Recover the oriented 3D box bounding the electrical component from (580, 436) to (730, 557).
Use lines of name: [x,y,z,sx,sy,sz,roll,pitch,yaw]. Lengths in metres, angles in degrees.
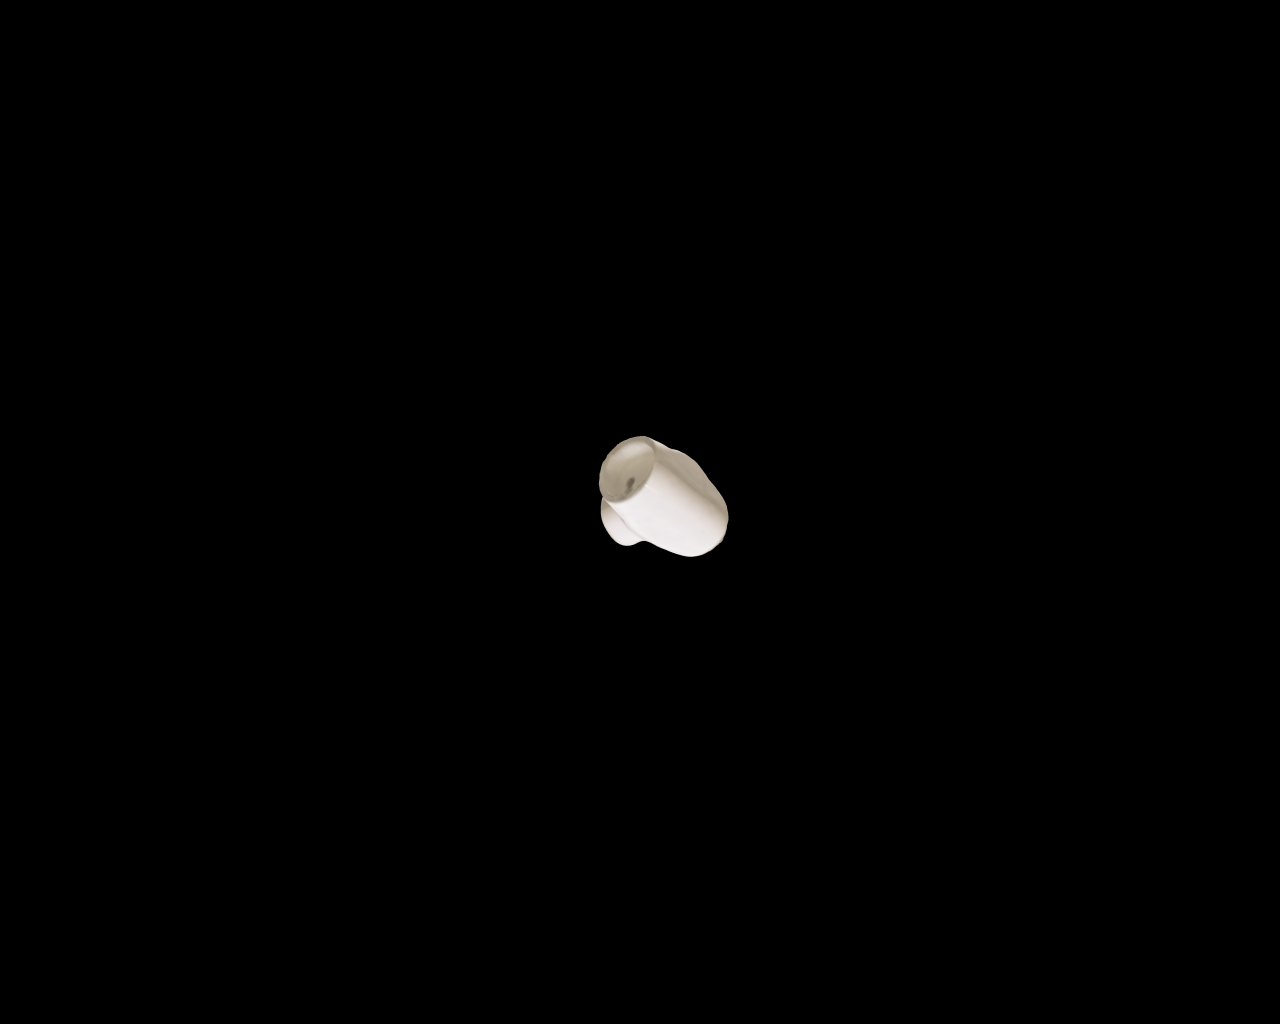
electrical component: [0.001,-0.003,0.650,0.079,0.044,0.077,-22,-39,30]
